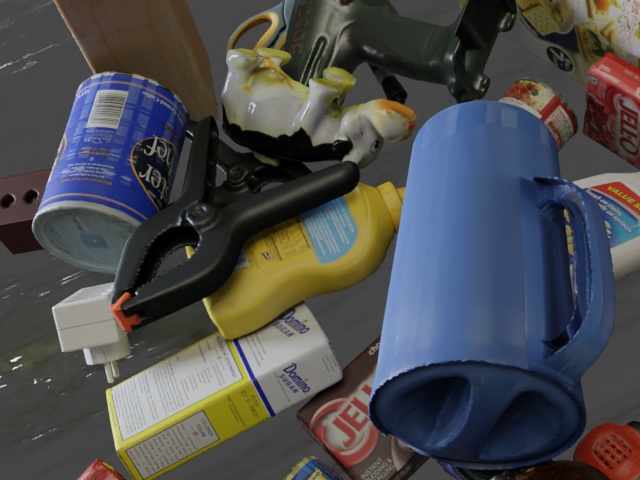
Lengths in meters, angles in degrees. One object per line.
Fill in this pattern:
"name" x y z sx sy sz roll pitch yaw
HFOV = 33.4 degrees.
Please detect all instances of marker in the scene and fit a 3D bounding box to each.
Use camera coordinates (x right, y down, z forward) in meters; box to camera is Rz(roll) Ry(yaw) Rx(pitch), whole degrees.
"marker" 0.051 -0.171 1.001 0.020 0.020 0.121 -24 58 -3

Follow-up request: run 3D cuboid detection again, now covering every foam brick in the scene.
"foam brick" -0.251 -0.026 0.961 0.078 0.051 0.053 -11 59 5

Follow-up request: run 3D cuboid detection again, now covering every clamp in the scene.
"clamp" -0.078 -0.041 0.942 0.172 0.039 0.120 16 71 27
"clamp" -0.077 -0.011 0.815 0.165 0.036 0.209 14 54 31

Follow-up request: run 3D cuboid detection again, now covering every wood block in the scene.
"wood block" -0.163 -0.190 0.949 0.090 0.206 0.091 -14 58 3

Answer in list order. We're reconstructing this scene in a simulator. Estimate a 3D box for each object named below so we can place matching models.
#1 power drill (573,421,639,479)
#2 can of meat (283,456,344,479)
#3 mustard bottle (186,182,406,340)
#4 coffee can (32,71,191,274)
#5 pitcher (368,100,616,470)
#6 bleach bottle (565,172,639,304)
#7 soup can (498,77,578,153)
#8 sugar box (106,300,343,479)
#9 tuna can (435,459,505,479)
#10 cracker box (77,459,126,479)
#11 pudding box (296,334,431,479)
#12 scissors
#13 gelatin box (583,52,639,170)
"power drill" 0.300 0.155 0.734 0.187 0.057 0.185 -39 60 -12
"can of meat" -0.003 0.218 0.763 0.084 0.057 0.102 34 71 29
"mustard bottle" -0.005 0.001 0.845 0.191 0.058 0.096 -24 50 -1
"coffee can" -0.174 -0.056 0.903 0.103 0.103 0.140 2 58 13
"pitcher" 0.116 0.018 0.721 0.149 0.145 0.242 0 51 12
"bleach bottle" 0.206 -0.008 0.849 0.250 0.068 0.103 -24 58 -6
"soup can" 0.159 -0.078 0.895 0.069 0.068 0.102 35 73 27
"sugar box" -0.076 0.112 0.828 0.176 0.048 0.093 -25 28 -5
"tuna can" 0.123 0.137 0.769 0.086 0.034 0.086 0 91 -15
"cracker box" -0.133 0.283 0.743 0.214 0.072 0.164 33 71 27
"pudding box" 0.052 0.130 0.812 0.113 0.039 0.090 -41 60 -13
"scissors" -0.009 -0.230 1.052 0.096 0.016 0.201 37 73 26
"gelatin box" 0.254 -0.102 0.876 0.030 0.089 0.073 -43 61 -15
